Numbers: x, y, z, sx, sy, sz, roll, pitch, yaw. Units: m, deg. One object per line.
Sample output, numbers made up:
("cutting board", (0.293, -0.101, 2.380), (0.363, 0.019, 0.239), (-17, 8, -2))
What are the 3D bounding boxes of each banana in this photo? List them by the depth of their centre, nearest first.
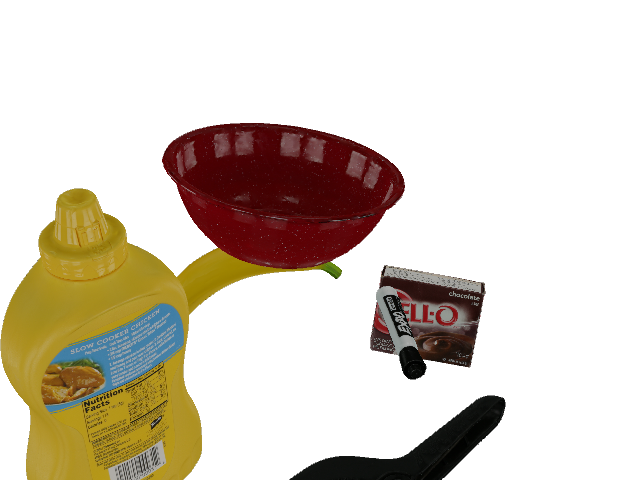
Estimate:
("banana", (-0.082, 0.034, 1.038), (0.198, 0.069, 0.037), (-15, 22, 20))

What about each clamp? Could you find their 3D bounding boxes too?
("clamp", (0.052, 0.162, 0.684), (0.210, 0.036, 0.164), (-5, 28, -3))

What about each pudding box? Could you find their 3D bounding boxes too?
("pudding box", (0.115, 0.081, 1.152), (0.113, 0.090, 0.039), (9, 23, 5))

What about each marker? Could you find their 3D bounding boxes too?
("marker", (0.065, 0.075, 0.873), (0.020, 0.020, 0.121), (0, 28, -9))

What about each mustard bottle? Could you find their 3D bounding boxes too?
("mustard bottle", (-0.112, 0.058, 0.543), (0.096, 0.192, 0.058), (-24, 42, -29))

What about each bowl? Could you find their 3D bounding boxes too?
("bowl", (-0.026, -0.026, 0.718), (0.162, 0.055, 0.162), (6, 25, -3))
